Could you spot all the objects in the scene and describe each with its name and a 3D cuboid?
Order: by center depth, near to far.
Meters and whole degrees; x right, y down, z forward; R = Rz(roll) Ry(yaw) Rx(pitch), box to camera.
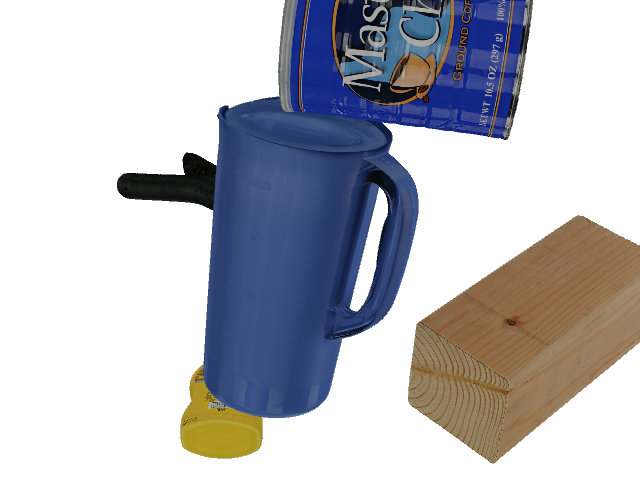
[{"bbox_3d":[0.052,-0.121,0.654,0.140,0.103,0.103,8,1,5],"label":"coffee can"},{"bbox_3d":[-0.019,0.018,0.842,0.145,0.243,0.149,4,23,-11],"label":"pitcher"},{"bbox_3d":[0.174,0.072,0.854,0.205,0.090,0.091,-29,47,-34],"label":"wood block"},{"bbox_3d":[-0.108,-0.049,1.031,0.172,0.039,0.120,15,29,36],"label":"clamp"},{"bbox_3d":[-0.116,0.192,1.326,0.096,0.058,0.191,0,25,1],"label":"mustard bottle"}]
